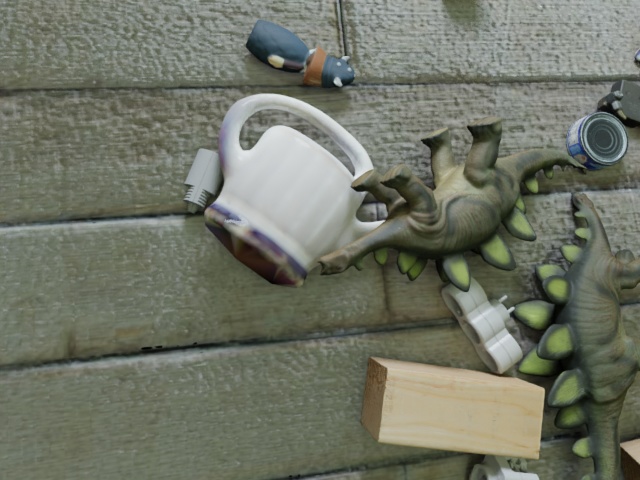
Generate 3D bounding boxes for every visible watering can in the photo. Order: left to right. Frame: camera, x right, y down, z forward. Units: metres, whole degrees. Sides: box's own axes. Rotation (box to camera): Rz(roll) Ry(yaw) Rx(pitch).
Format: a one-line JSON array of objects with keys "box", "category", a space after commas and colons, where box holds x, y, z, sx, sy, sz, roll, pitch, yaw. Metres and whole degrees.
[{"box": [0.002, -0.034, 0.669, 0.346, 0.227, 0.103, 38, -15, -11], "category": "watering can"}]

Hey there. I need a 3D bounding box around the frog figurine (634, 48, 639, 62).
[{"box": [0.576, -0.275, 0.769, 0.136, 0.163, 0.121, -37, -53, 22], "category": "frog figurine"}]
